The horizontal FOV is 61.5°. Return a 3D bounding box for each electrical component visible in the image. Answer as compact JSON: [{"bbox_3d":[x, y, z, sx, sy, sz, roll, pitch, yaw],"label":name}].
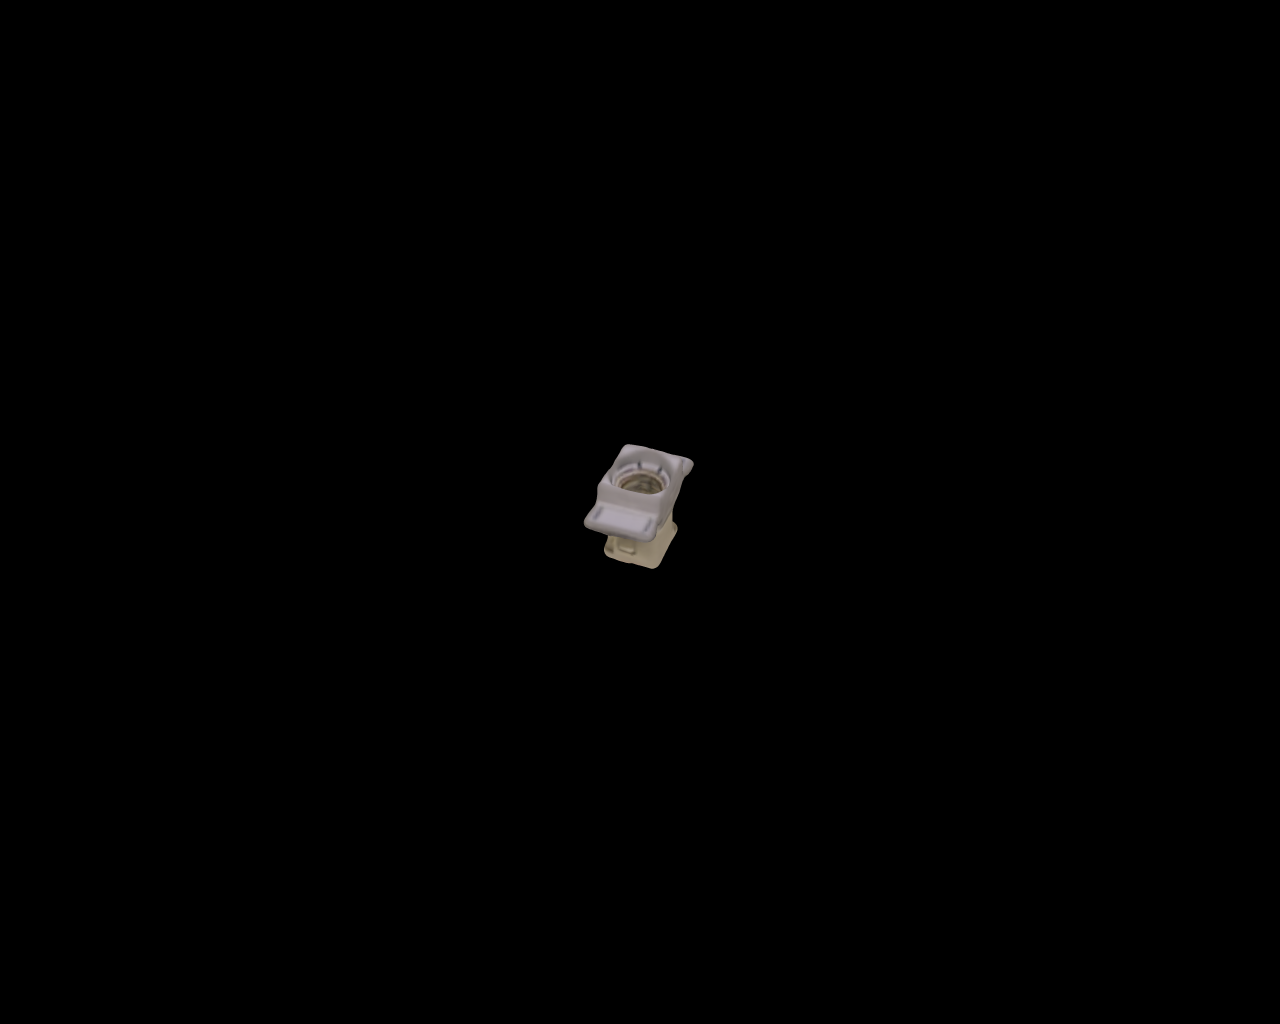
[{"bbox_3d":[0.001,-0.003,0.650,0.042,0.063,0.081,14,42,16],"label":"electrical component"}]
